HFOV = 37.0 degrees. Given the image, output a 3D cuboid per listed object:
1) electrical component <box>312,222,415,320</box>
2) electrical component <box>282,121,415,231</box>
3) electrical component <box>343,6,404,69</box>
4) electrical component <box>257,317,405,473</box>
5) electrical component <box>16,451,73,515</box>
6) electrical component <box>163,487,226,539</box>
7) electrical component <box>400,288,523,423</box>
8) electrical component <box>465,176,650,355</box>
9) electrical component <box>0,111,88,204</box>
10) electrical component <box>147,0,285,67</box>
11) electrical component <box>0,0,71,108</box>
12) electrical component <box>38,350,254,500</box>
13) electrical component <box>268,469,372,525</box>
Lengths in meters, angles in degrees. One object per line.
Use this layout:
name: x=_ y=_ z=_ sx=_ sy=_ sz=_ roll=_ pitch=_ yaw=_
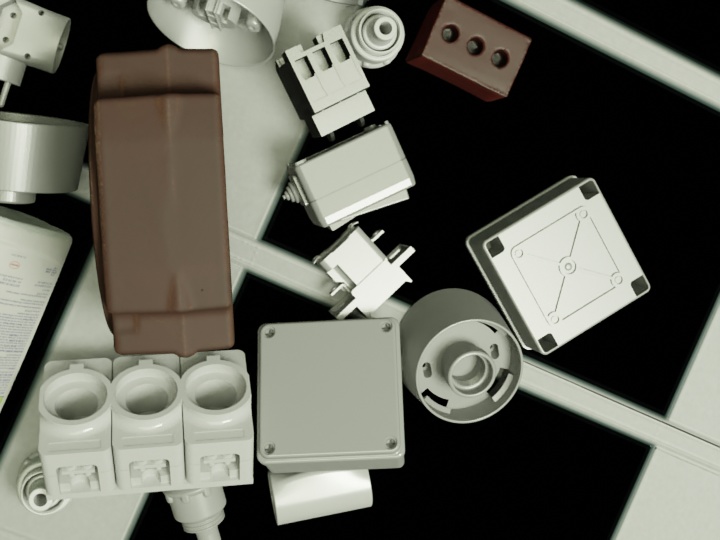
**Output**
electrical component: x=0.000 y=0.000 z=0.853 sx=0.081 sy=0.042 sz=0.063 roll=-44 pitch=99 yaw=-5
electrical component: x=-0.012 y=-0.068 z=0.834 sx=0.096 sy=0.062 sz=0.061 roll=-26 pitch=99 yaw=-7
electrical component: x=0.014 y=-0.182 z=0.829 sx=0.048 sy=0.062 sz=0.048 roll=-1 pitch=95 yaw=-10
electrical component: x=-0.021 y=0.096 z=0.820 sx=0.109 sy=0.056 sz=0.108 roll=-3 pitch=68 yaw=3
electrical component: x=-0.238 y=0.165 z=0.813 sx=0.048 sy=0.062 sz=0.048 roll=-1 pitch=95 yaw=-10
electrical component: x=-0.126 y=0.187 z=0.845 sx=0.048 sy=0.048 sz=0.062 roll=-16 pitch=104 yaw=-8
electrical component: x=0.081 y=0.072 z=0.874 sx=0.099 sy=0.064 sz=0.099 roll=-4 pitch=109 yaw=-12
electrical component: x=0.160 y=-0.005 z=0.873 sx=0.109 sy=0.056 sz=0.108 roll=-31 pitch=99 yaw=-6
electrical component: x=-0.251 y=-0.080 z=0.771 sx=0.108 sy=0.108 sz=0.060 roll=6 pitch=100 yaw=-10
electrical component: x=-0.104 y=-0.196 z=0.792 sx=0.099 sy=0.099 sz=0.064 roll=18 pitch=85 yaw=-11
electrical component: x=-0.263 y=-0.160 z=0.792 sx=0.077 sy=0.043 sz=0.079 roll=18 pitch=92 yaw=-11
electrical component: x=-0.157 y=0.111 z=0.800 sx=0.150 sy=0.089 sz=0.061 roll=-3 pitch=132 yaw=-10
electrical component: x=-0.035 y=0.157 z=0.858 sx=0.077 sy=0.044 sz=0.079 roll=-9 pitch=96 yaw=-10
